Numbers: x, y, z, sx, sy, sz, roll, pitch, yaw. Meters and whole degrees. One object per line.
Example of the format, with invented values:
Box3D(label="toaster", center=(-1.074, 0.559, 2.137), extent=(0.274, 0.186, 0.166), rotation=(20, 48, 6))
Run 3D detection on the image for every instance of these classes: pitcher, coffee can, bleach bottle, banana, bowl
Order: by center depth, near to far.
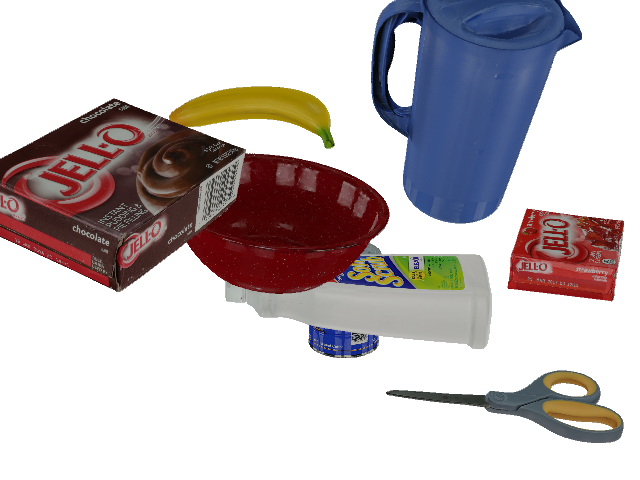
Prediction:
Box3D(label="bowl", center=(-0.034, -0.007, 0.764), extent=(0.162, 0.055, 0.162), rotation=(6, 25, -3))
Box3D(label="bleach bottle", center=(0.033, 0.053, 1.030), extent=(0.251, 0.068, 0.102), rotation=(2, 29, 1))
Box3D(label="pitcher", center=(0.139, -0.136, 1.050), extent=(0.144, 0.243, 0.149), rotation=(-30, 56, -30))
Box3D(label="banana", center=(-0.070, -0.145, 1.194), extent=(0.198, 0.037, 0.069), rotation=(8, 42, 18))
Box3D(label="coffee can", center=(0.034, 0.081, 1.514), extent=(0.103, 0.140, 0.103), rotation=(0, 21, 0))

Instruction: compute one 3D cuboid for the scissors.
Box3D(label="scissors", center=(0.163, 0.132, 0.934), extent=(0.202, 0.016, 0.096), rotation=(13, 29, 9))

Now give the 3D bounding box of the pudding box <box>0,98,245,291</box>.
Box3D(label="pudding box", center=(-0.106, -0.028, 0.553), extent=(0.090, 0.039, 0.113), rotation=(23, 34, 19))

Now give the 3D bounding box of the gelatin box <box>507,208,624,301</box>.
Box3D(label="gelatin box", center=(0.178, 0.009, 0.769), extent=(0.073, 0.030, 0.089), rotation=(8, 25, 16))
